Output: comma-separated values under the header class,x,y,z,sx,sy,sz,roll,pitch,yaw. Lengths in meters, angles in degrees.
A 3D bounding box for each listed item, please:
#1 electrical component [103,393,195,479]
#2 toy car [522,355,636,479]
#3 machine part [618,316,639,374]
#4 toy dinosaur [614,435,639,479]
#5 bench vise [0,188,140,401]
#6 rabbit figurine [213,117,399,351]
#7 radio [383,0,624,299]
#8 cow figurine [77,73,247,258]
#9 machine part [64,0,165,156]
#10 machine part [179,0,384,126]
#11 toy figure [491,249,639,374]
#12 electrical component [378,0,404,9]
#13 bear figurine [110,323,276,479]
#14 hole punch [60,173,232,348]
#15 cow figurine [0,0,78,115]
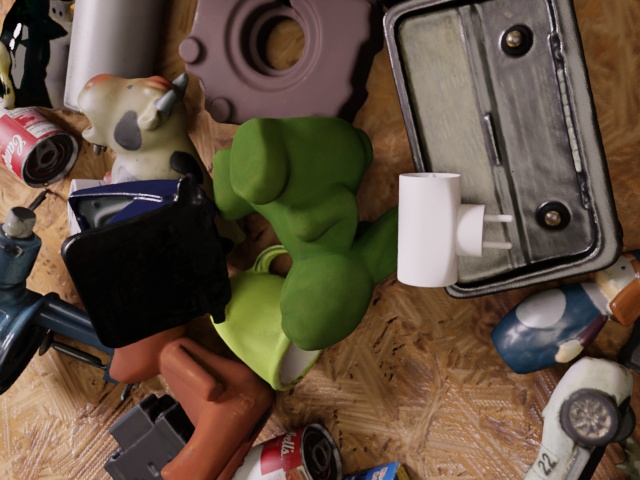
class,x,y,z,sx,sy,sz,roll,pitch,yaw
electrical component,-0.165,0.236,0.585,0.115,0.058,0.134,-43,86,18
toy car,0.189,0.186,0.425,0.056,0.073,0.201,28,96,41
machine part,0.298,0.056,0.409,0.084,0.039,0.138,31,110,16
toy dinosaur,0.252,0.383,0.451,0.199,0.105,0.471,12,93,20
bench vise,-0.293,0.083,0.573,0.240,0.129,0.223,27,98,-10
rabbit figurine,-0.001,-0.001,0.434,0.121,0.159,0.170,-16,83,57
radio,0.141,-0.079,0.414,0.131,0.073,0.229,-12,98,23
cow figurine,-0.139,-0.060,0.482,0.127,0.085,0.194,-29,115,15
machine part,-0.189,-0.199,0.501,0.079,0.079,0.243,17,105,15
machine part,-0.033,-0.171,0.466,0.180,0.056,0.179,3,101,16
toy figure,0.211,0.052,0.420,0.154,0.057,0.064,-38,55,22
electrical component,0.046,-0.242,0.416,0.048,0.075,0.119,-27,95,21
bear figurine,-0.144,0.133,0.511,0.196,0.120,0.132,31,73,11
hole punch,-0.140,0.010,0.441,0.116,0.092,0.142,-17,122,-18
cow figurine,-0.265,-0.206,0.514,0.068,0.098,0.167,18,105,21
